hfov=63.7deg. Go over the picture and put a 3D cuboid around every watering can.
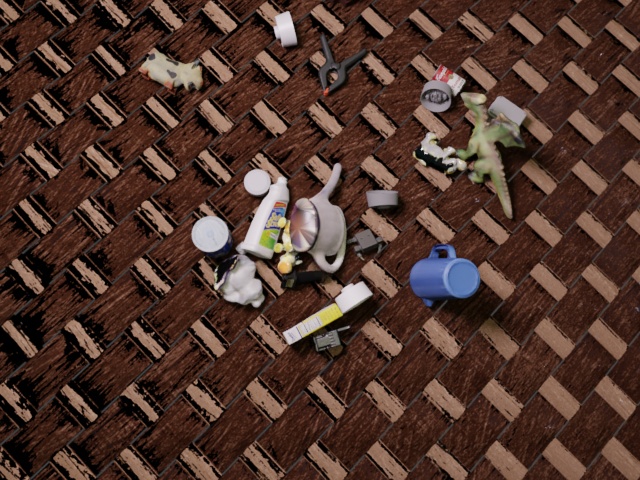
[{"bbox_3d":[0.005,-0.077,1.532,0.103,0.223,0.351,-9,77,36],"label":"watering can"}]

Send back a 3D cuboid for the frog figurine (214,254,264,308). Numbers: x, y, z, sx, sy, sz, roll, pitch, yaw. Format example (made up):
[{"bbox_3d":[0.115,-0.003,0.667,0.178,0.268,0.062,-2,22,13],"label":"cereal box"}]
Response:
[{"bbox_3d":[-0.230,0.124,1.527,0.157,0.122,0.139,38,67,-33],"label":"frog figurine"}]

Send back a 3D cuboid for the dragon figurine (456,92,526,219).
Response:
[{"bbox_3d":[0.543,-0.275,1.585,0.123,0.240,0.413,-26,80,-13],"label":"dragon figurine"}]
